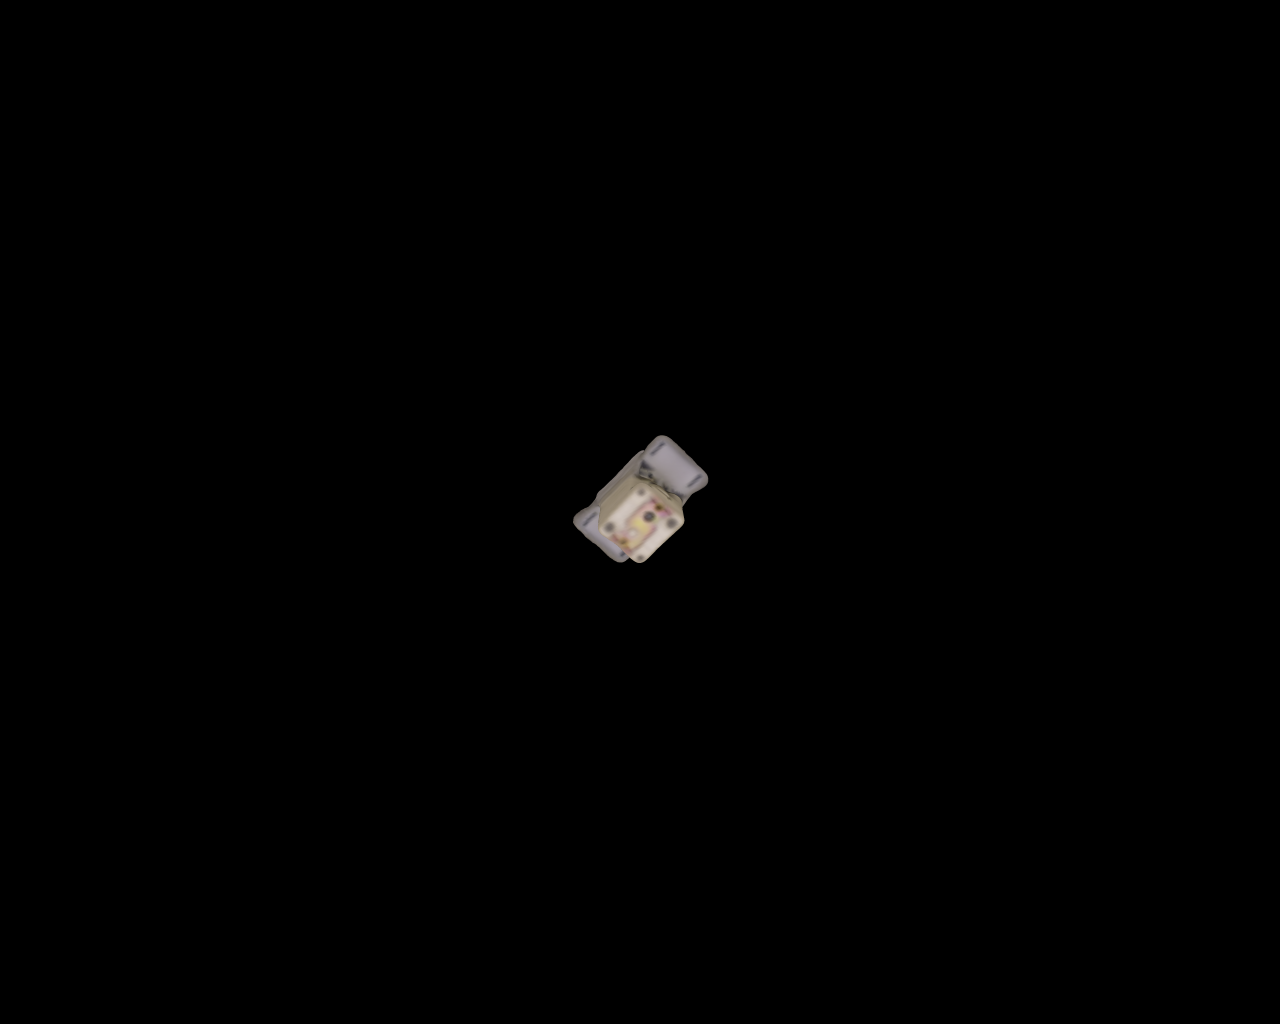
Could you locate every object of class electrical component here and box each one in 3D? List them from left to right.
[{"bbox_3d":[0.001,-0.003,0.650,0.042,0.081,0.064,41,16,-14],"label":"electrical component"}]
